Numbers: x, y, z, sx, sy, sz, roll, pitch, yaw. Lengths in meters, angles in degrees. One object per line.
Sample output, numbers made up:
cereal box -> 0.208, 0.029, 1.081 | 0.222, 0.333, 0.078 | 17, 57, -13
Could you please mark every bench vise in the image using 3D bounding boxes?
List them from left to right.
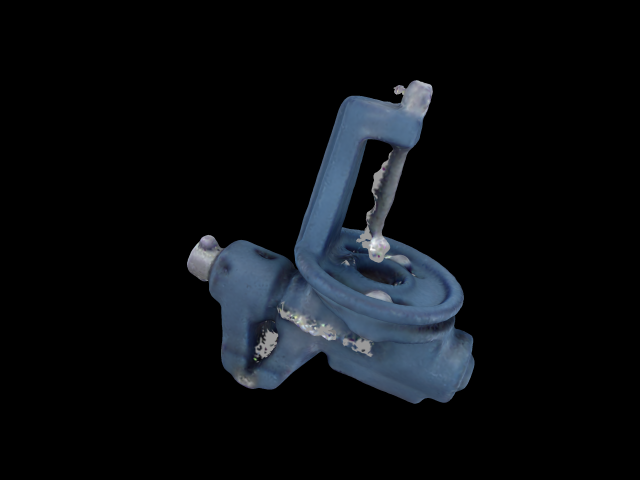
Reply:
bench vise -> 0.004, 0.005, 0.389 | 0.207, 0.220, 0.121 | 0, 19, -1
